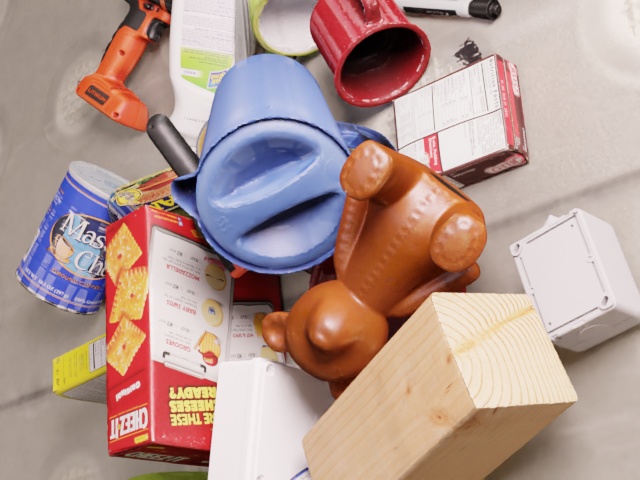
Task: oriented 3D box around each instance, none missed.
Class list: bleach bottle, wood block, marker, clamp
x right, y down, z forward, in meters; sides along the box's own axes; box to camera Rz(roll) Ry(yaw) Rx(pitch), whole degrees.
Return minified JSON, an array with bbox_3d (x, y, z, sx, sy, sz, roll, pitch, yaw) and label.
[{"bbox_3d":[-0.119,-0.201,1.121,0.103,0.068,0.251,11,90,12],"label":"bleach bottle"},{"bbox_3d":[0.078,0.133,0.780,0.206,0.090,0.090,-55,44,42],"label":"wood block"},{"bbox_3d":[0.112,-0.210,0.954,0.121,0.020,0.020,18,89,45],"label":"marker"},{"bbox_3d":[-0.090,-0.038,0.989,0.039,0.120,0.171,-40,63,27],"label":"clamp"}]

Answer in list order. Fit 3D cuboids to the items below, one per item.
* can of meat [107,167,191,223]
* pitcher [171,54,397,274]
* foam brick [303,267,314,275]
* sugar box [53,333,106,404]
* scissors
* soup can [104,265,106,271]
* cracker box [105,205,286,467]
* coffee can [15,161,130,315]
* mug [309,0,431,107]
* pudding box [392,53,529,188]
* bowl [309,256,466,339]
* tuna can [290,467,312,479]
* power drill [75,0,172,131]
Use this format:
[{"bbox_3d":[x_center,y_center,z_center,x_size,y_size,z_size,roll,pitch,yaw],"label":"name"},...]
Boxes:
[{"bbox_3d":[-0.159,-0.028,1.101,0.084,0.102,0.057,40,145,47],"label":"can of meat"},{"bbox_3d":[-0.030,-0.080,0.929,0.145,0.149,0.243,-44,21,15],"label":"pitcher"},{"bbox_3d":[-0.006,0.001,0.974,0.078,0.052,0.051,27,96,46],"label":"foam brick"},{"bbox_3d":[-0.181,0.119,1.076,0.177,0.093,0.048,-28,59,34],"label":"sugar box"},{"bbox_3d":[-0.095,-0.154,1.080,0.096,0.016,0.202,-17,84,10],"label":"scissors"},{"bbox_3d":[-0.174,0.043,1.112,0.102,0.068,0.068,40,105,44],"label":"soup can"},{"bbox_3d":[-0.111,0.093,0.966,0.072,0.163,0.213,-24,60,38],"label":"cracker box"},{"bbox_3d":[-0.261,-0.002,1.186,0.103,0.102,0.140,40,105,44],"label":"coffee can"},{"bbox_3d":[0.039,-0.188,0.951,0.093,0.117,0.081,-23,53,-6],"label":"mug"},{"bbox_3d":[0.117,-0.094,0.898,0.114,0.039,0.090,-19,63,37],"label":"pudding box"},{"bbox_3d":[0.066,0.046,0.888,0.162,0.055,0.162,-16,66,40],"label":"bowl"},{"bbox_3d":[0.000,0.228,0.870,0.034,0.086,0.086,23,93,47],"label":"tuna can"},{"bbox_3d":[-0.196,-0.224,1.232,0.185,0.057,0.188,33,98,42],"label":"power drill"}]
